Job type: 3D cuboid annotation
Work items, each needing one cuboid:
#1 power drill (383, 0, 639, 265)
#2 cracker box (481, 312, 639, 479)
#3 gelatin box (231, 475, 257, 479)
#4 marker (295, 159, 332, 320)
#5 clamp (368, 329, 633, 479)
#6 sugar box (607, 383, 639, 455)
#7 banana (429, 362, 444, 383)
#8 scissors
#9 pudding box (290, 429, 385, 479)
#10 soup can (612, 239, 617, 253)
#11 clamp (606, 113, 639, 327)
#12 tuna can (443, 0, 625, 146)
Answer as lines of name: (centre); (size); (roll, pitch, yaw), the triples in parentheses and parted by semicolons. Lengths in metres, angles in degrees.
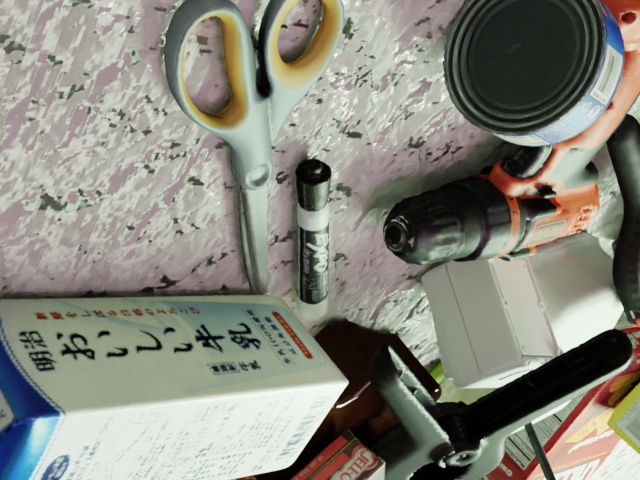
power drill: (0.131, -0.067, 0.618); (0.184, 0.057, 0.188); (-13, 140, -44)
cracker box: (0.236, 0.151, 0.968); (0.163, 0.072, 0.214); (0, 129, -48)
gelatin box: (-0.082, 0.124, 0.597); (0.030, 0.073, 0.089); (-52, 146, 15)
marker: (-0.004, 0.001, 0.586); (0.020, 0.020, 0.121); (-27, 145, -22)
clamp: (0.094, 0.118, 0.671); (0.164, 0.036, 0.210); (-5, 144, -14)
sugar box: (0.321, 0.140, 0.935); (0.093, 0.048, 0.175); (-52, 148, 16)
banana: (0.041, 0.179, 0.827); (0.069, 0.037, 0.198); (-2, 130, -47)
scissors: (-0.019, -0.050, 0.514); (0.096, 0.016, 0.201); (-36, 147, -10)
pudding box: (-0.002, 0.181, 0.669); (0.090, 0.039, 0.113); (-37, 151, -23)
soup can: (0.284, -0.016, 0.826); (0.068, 0.069, 0.102); (1, 128, -48)
clamp: (0.232, -0.018, 0.751); (0.120, 0.039, 0.171); (0, 99, -35)
tuna can: (0.107, -0.091, 0.535); (0.086, 0.086, 0.033); (-53, 147, 16)
